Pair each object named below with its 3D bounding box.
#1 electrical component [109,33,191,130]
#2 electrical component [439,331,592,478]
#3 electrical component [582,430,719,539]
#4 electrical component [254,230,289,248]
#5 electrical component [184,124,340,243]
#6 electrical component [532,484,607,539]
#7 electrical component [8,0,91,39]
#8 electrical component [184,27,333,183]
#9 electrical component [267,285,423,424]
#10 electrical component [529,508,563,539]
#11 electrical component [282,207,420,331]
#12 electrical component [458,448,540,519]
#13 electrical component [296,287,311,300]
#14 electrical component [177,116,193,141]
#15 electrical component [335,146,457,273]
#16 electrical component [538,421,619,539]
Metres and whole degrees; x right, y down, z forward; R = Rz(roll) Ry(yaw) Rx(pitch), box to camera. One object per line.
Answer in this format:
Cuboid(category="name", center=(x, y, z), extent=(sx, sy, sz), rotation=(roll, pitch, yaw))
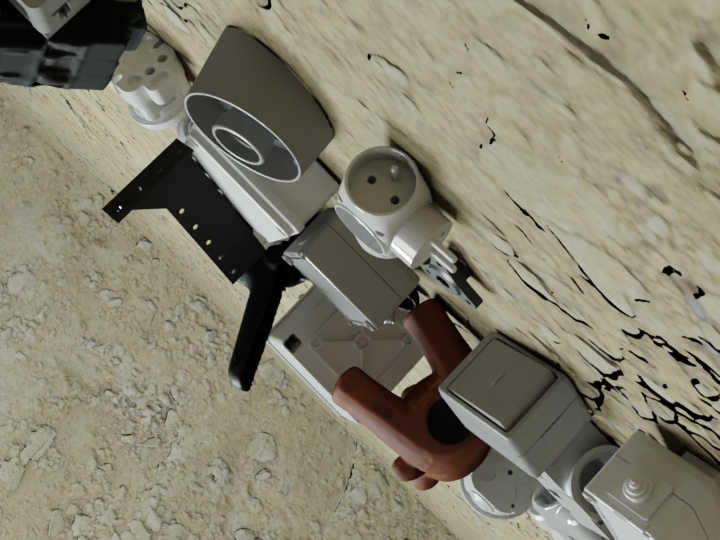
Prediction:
Cuboid(category="electrical component", center=(-0.173, -0.153, 0.891), extent=(0.078, 0.058, 0.057), rotation=(38, 165, 32))
Cuboid(category="electrical component", center=(0.103, 0.089, 0.762), extent=(0.096, 0.061, 0.061), rotation=(33, 165, 49))
Cuboid(category="electrical component", center=(0.186, 0.144, 0.658), extent=(0.062, 0.061, 0.096), rotation=(34, 166, 45))
Cuboid(category="electrical component", center=(-0.089, -0.014, 1.125), extent=(0.057, 0.058, 0.078), rotation=(46, 170, 7))
Cuboid(category="electrical component", center=(-0.079, -0.078, 0.822), extent=(0.108, 0.056, 0.109), rotation=(46, 170, -9))
Cuboid(category="electrical component", center=(0.186, 0.195, 0.886), extent=(0.059, 0.053, 0.095), rotation=(46, 170, -8))
Cuboid(category="electrical component", center=(-0.214, -0.230, 0.647), extent=(0.150, 0.089, 0.062), rotation=(45, 170, -2))
Cuboid(category="electrical component", center=(-0.064, -0.106, 0.703), extent=(0.099, 0.064, 0.099), rotation=(29, 162, 10))
Cuboid(category="electrical component", center=(-0.008, 0.061, 0.955), extent=(0.108, 0.108, 0.056), rotation=(47, 167, -17))
Cuboid(category="electrical component", center=(0.197, 0.240, 1.051), extent=(0.055, 0.045, 0.045), rotation=(49, 169, -22))
Cuboid(category="electrical component", center=(0.000, 0.000, 0.812), extent=(0.096, 0.061, 0.062), rotation=(46, 168, -14))
Cuboid(category="electrical component", center=(0.135, 0.191, 1.004), extent=(0.080, 0.080, 0.051), rotation=(43, 165, 7))
Cuboid(category="electrical component", center=(-0.022, 0.043, 1.104), extent=(0.080, 0.051, 0.080), rotation=(43, 170, 10))
Cuboid(category="electrical component", center=(-0.139, -0.123, 0.942), extent=(0.035, 0.035, 0.061), rotation=(48, 167, -18))
Cuboid(category="electrical component", center=(0.028, -0.027, 0.641), extent=(0.079, 0.044, 0.077), rotation=(42, 170, 15))
Cuboid(category="electrical component", center=(0.166, 0.150, 0.791), extent=(0.089, 0.050, 0.056), rotation=(46, 170, -13))
